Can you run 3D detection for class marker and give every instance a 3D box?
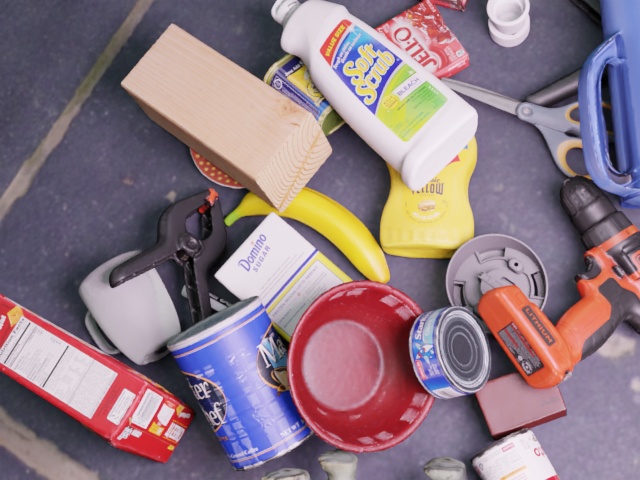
[{"bbox_3d":[-0.094,0.079,1.140,0.121,0.020,0.020,28,81,18],"label":"marker"}]

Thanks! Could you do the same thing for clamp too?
[{"bbox_3d":[0.323,-0.215,1.128,0.210,0.036,0.164,2,79,14],"label":"clamp"},{"bbox_3d":[-0.137,0.021,1.132,0.120,0.039,0.171,44,50,-17],"label":"clamp"}]

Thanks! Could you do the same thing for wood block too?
[{"bbox_3d":[-0.099,-0.131,1.136,0.206,0.090,0.091,35,82,26],"label":"wood block"}]

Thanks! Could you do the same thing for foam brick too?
[{"bbox_3d":[0.195,0.157,1.038,0.078,0.051,0.053,-20,71,6],"label":"foam brick"}]

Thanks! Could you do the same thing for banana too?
[{"bbox_3d":[-0.006,-0.017,1.144,0.198,0.037,0.070,22,108,20],"label":"banana"}]

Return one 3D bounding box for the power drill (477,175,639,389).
[{"bbox_3d":[0.244,0.042,1.019,0.187,0.057,0.184,-28,75,-24],"label":"power drill"}]

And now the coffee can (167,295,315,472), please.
[{"bbox_3d":[-0.073,0.140,1.047,0.103,0.103,0.140,-27,94,3],"label":"coffee can"}]

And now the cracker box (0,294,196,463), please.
[{"bbox_3d":[-0.248,0.138,1.079,0.214,0.164,0.072,27,78,18],"label":"cracker box"}]

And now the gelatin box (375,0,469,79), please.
[{"bbox_3d":[0.112,-0.212,1.177,0.073,0.030,0.089,-30,70,2],"label":"gelatin box"}]

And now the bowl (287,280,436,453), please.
[{"bbox_3d":[0.033,0.120,1.023,0.161,0.055,0.162,3,84,-24],"label":"bowl"}]

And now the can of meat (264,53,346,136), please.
[{"bbox_3d":[0.003,-0.169,1.163,0.084,0.057,0.102,41,64,18],"label":"can of meat"}]

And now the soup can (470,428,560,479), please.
[{"bbox_3d":[0.194,0.238,1.005,0.068,0.068,0.102,-29,70,2],"label":"soup can"}]

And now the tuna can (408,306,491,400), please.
[{"bbox_3d":[0.124,0.106,1.011,0.034,0.085,0.086,-20,66,42],"label":"tuna can"}]

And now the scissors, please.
[{"bbox_3d":[0.221,-0.114,1.116,0.202,0.016,0.096,7,90,10],"label":"scissors"}]

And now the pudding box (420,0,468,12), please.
[{"bbox_3d":[0.138,-0.321,1.199,0.090,0.039,0.113,19,78,17],"label":"pudding box"}]

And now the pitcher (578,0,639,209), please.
[{"bbox_3d":[0.331,-0.154,1.032,0.145,0.149,0.243,-11,81,27],"label":"pitcher"}]

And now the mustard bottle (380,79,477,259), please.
[{"bbox_3d":[0.116,-0.079,1.121,0.096,0.058,0.191,1,74,11],"label":"mustard bottle"}]

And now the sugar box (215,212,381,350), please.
[{"bbox_3d":[-0.013,0.063,1.101,0.176,0.048,0.093,41,84,12],"label":"sugar box"}]

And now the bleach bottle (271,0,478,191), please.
[{"bbox_3d":[0.039,-0.166,1.096,0.102,0.068,0.251,-44,69,-12],"label":"bleach bottle"}]
